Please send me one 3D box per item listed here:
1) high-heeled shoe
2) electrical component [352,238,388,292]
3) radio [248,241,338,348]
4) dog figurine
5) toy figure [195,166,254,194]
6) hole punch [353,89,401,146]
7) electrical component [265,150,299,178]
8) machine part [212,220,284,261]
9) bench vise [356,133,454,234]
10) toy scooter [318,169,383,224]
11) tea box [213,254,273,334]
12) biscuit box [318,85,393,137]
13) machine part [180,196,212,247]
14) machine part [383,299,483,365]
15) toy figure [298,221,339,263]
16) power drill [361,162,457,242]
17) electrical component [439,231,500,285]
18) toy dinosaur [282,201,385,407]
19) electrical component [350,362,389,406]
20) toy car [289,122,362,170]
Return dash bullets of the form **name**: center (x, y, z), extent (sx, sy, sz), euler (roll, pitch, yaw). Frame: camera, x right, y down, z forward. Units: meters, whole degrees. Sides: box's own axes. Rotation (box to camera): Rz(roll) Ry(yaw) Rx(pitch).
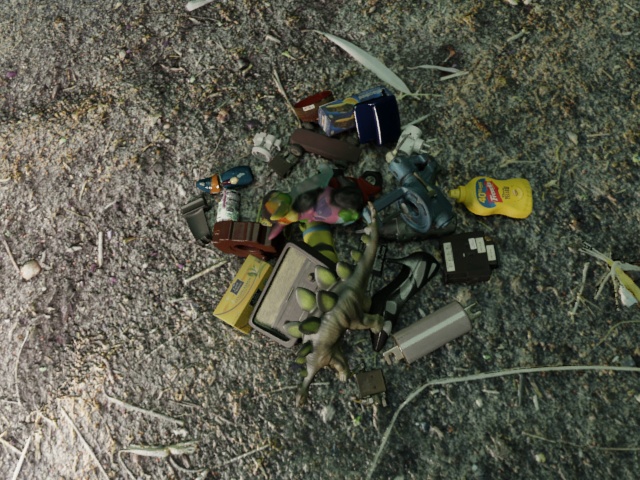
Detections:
- **high-heeled shoe**: center (0.201, 0.146, 1.266), extent (0.145, 0.086, 0.248), euler (10, 90, -18)
- **electrical component**: center (0.117, 0.061, 1.306), extent (0.075, 0.047, 0.119), euler (16, 72, 16)
- **radio**: center (-0.058, 0.128, 1.253), extent (0.131, 0.073, 0.229), euler (31, 105, 17)
- **dog figurine**: center (-0.026, -0.069, 1.250), extent (0.192, 0.108, 0.219), euler (39, 56, 18)
- **toy figure**: center (-0.256, -0.158, 1.439), extent (0.155, 0.064, 0.057), euler (-16, 83, 3)
- **hole punch**: center (0.159, -0.303, 1.362), extent (0.116, 0.092, 0.142), euler (-23, 111, -22)
- **electrical component**: center (-0.104, -0.197, 1.449), extent (0.063, 0.021, 0.094), euler (39, 80, 19)
- **machine part**: center (-0.176, 0.002, 1.314), extent (0.180, 0.179, 0.056), euler (4, 74, 11)
- **bench vise**: center (0.185, -0.097, 1.227), extent (0.241, 0.129, 0.223), euler (-32, 89, -20)
- **toy scooter**: center (0.068, -0.112, 1.361), extent (0.184, 0.075, 0.135), euler (8, 98, 24)
- **tea box**: center (-0.172, 0.132, 1.301), extent (0.068, 0.098, 0.169), euler (26, 79, 23)
- **biscuit box**: center (0.097, -0.342, 1.415), extent (0.203, 0.062, 0.059), euler (-24, 60, -17)
- **machine part**: center (-0.322, -0.049, 1.426), extent (0.084, 0.039, 0.139), euler (-19, 67, -3)
- **machine part**: center (0.253, 0.207, 1.214), extent (0.243, 0.079, 0.079), euler (-28, 68, 0)
- **toy figure**: center (-0.007, -0.004, 1.327), extent (0.082, 0.089, 0.180), euler (-11, 72, 11)
- **power drill**: center (0.221, -0.095, 1.328), extent (0.232, 0.086, 0.207), euler (3, 67, 9)
- **electrical component**: center (0.353, 0.042, 1.267), extent (0.134, 0.058, 0.115), euler (-5, 72, 8)
- **toy dinosaur**: center (0.043, 0.150, 1.172), extent (0.105, 0.198, 0.471), euler (27, 90, 55)
- **electrical component**: center (0.110, 0.326, 1.212), extent (0.078, 0.045, 0.102), euler (-10, 69, 8)
- **toy car**: center (0.014, -0.247, 1.430), extent (0.202, 0.053, 0.089), euler (21, 73, 18)
